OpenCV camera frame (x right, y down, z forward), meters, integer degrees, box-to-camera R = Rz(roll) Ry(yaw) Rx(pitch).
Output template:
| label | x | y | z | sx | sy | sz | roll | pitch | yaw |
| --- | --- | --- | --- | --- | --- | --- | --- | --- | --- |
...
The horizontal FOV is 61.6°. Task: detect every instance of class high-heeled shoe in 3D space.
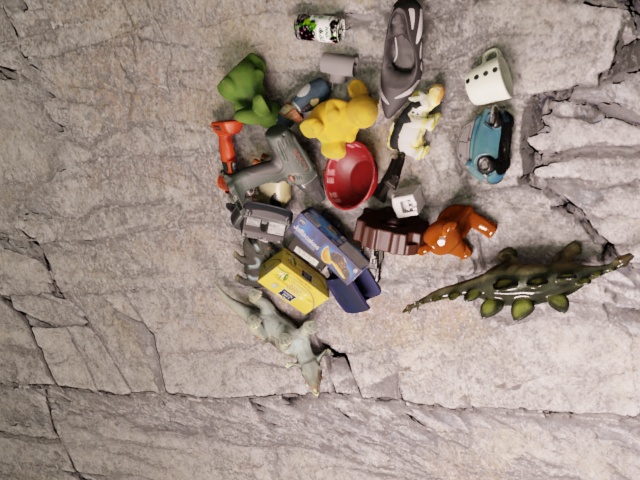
| label | x | y | z | sx | sy | sz | roll | pitch | yaw |
| --- | --- | --- | --- | --- | --- | --- | --- | --- | --- |
| high-heeled shoe | 0.159 | -0.362 | 1.100 | 0.086 | 0.145 | 0.248 | 17 | 115 | 16 |

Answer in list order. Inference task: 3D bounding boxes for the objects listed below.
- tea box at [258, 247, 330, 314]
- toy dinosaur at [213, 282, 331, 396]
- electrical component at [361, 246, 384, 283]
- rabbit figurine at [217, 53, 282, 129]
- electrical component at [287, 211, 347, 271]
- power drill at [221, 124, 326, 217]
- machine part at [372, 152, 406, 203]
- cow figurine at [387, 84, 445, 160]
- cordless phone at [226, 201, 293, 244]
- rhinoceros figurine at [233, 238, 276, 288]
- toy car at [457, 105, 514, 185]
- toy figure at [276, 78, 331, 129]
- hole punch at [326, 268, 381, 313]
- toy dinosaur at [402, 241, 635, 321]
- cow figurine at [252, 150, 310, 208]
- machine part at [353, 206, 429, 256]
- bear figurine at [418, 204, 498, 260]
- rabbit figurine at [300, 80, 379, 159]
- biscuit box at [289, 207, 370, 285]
| label | x | y | z | sx | sy | sz | roll | pitch | yaw |
| --- | --- | --- | --- | --- | --- | --- | --- | --- | --- |
| tea box | -0.065 | 0.108 | 1.398 | 0.169 | 0.068 | 0.098 | 36 | 123 | -24 |
| toy dinosaur | -0.121 | 0.252 | 1.485 | 0.405 | 0.131 | 0.192 | 34 | 151 | 22 |
| electrical component | 0.129 | 0.043 | 1.323 | 0.048 | 0.075 | 0.119 | 9 | 117 | 19 |
| rabbit figurine | -0.145 | -0.329 | 1.252 | 0.121 | 0.159 | 0.170 | -40 | 108 | 21 |
| electrical component | -0.003 | -0.004 | 1.366 | 0.115 | 0.058 | 0.134 | 36 | 120 | 3 |
| power drill | -0.105 | -0.132 | 1.217 | 0.207 | 0.086 | 0.231 | -24 | 131 | -2 |
| machine part | 0.156 | -0.134 | 1.219 | 0.039 | 0.084 | 0.139 | 17 | 154 | -7 |
| cow figurine | 0.208 | -0.264 | 1.168 | 0.098 | 0.068 | 0.167 | 24 | 117 | 18 |
| cordless phone | -0.163 | -0.059 | 1.367 | 0.146 | 0.184 | 0.088 | 11 | 97 | -26 |
| rhinoceros figurine | -0.170 | 0.045 | 1.446 | 0.112 | 0.073 | 0.190 | 17 | 117 | 17 |
| toy car | 0.338 | -0.198 | 1.122 | 0.103 | 0.109 | 0.161 | 11 | 107 | 37 |
| toy figure | -0.046 | -0.307 | 1.234 | 0.154 | 0.064 | 0.057 | -40 | 101 | 5 |
| hole punch | 0.077 | 0.129 | 1.372 | 0.116 | 0.092 | 0.142 | -27 | 103 | 33 |
| toy dinosaur | 0.414 | 0.094 | 1.154 | 0.472 | 0.198 | 0.105 | -15 | 102 | 25 |
| cow figurine | -0.097 | -0.169 | 1.321 | 0.127 | 0.085 | 0.194 | 15 | 119 | 14 |
| machine part | 0.165 | -0.023 | 1.226 | 0.180 | 0.179 | 0.056 | 14 | 114 | 17 |
| bear figurine | 0.296 | -0.006 | 1.162 | 0.132 | 0.196 | 0.120 | 41 | 117 | 1 |
| rabbit figurine | 0.068 | -0.267 | 1.172 | 0.121 | 0.162 | 0.173 | 49 | 152 | -21 |
| biscuit box | 0.021 | 0.012 | 1.285 | 0.203 | 0.059 | 0.062 | 44 | 123 | 7 |
